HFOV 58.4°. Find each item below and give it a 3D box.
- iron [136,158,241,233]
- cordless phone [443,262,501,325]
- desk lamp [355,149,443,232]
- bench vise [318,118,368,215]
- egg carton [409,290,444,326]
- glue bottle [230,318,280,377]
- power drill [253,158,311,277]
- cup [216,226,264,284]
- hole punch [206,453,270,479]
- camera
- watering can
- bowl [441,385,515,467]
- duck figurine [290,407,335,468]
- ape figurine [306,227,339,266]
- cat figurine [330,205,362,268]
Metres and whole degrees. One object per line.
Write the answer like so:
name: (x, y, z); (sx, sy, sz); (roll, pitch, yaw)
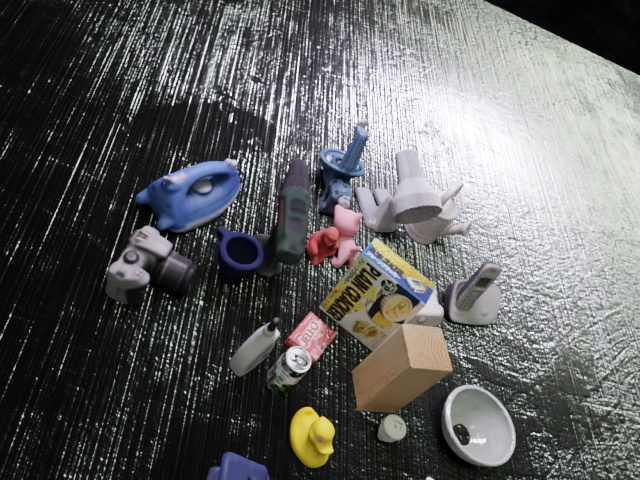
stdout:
iron: (-0.250, -0.120, 1.218); (0.259, 0.141, 0.118); (-30, 73, -42)
cordless phone: (0.390, 0.123, 1.358); (0.148, 0.185, 0.094); (7, 52, -25)
desk lamp: (0.193, -0.107, 1.409); (0.118, 0.213, 0.203); (1, 54, -28)
bench vise: (0.074, -0.173, 1.391); (0.122, 0.219, 0.207); (-2, 56, -30)
egg carton: (0.210, 0.150, 1.315); (0.151, 0.069, 0.107); (5, 53, -26)
glue bottle: (-0.106, 0.185, 1.034); (0.078, 0.173, 0.037); (-29, 72, -41)
power drill: (-0.079, -0.029, 1.196); (0.076, 0.208, 0.229); (14, 49, -19)
cup: (-0.180, 0.036, 1.166); (0.117, 0.095, 0.092); (47, 47, 12)
hole punch: (-0.126, 0.401, 0.907); (0.101, 0.091, 0.108); (17, 48, -17)
camera: (-0.308, 0.053, 1.076); (0.137, 0.100, 0.143); (27, 46, -8)
watering can: (0.311, -0.078, 1.466); (0.173, 0.194, 0.101); (31, 46, -4)
bowl: (0.311, 0.390, 1.176); (0.168, 0.074, 0.167); (16, 49, -18)
duck figurine: (-0.006, 0.345, 1.024); (0.078, 0.086, 0.104); (-2, 56, -30)
ape figurine: (0.012, 0.005, 1.302); (0.078, 0.092, 0.076); (8, 51, -24)
cat figurine: (0.064, -0.014, 1.329); (0.067, 0.117, 0.127); (0, 55, -29)
